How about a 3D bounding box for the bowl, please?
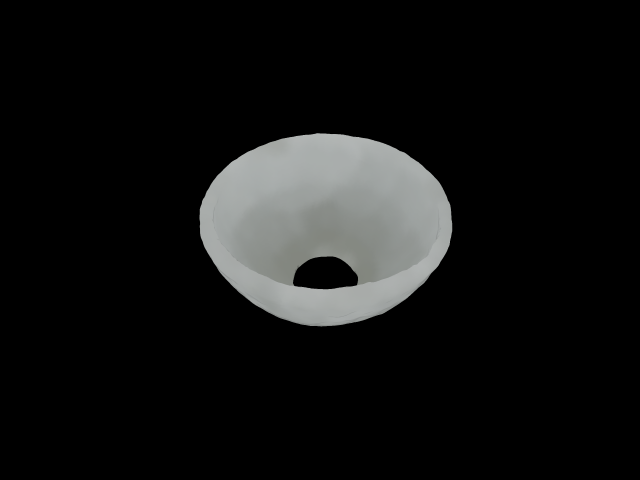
[{"bbox_3d":[0.004,0.001,0.400,0.167,0.075,0.167,0,44,0],"label":"bowl"}]
